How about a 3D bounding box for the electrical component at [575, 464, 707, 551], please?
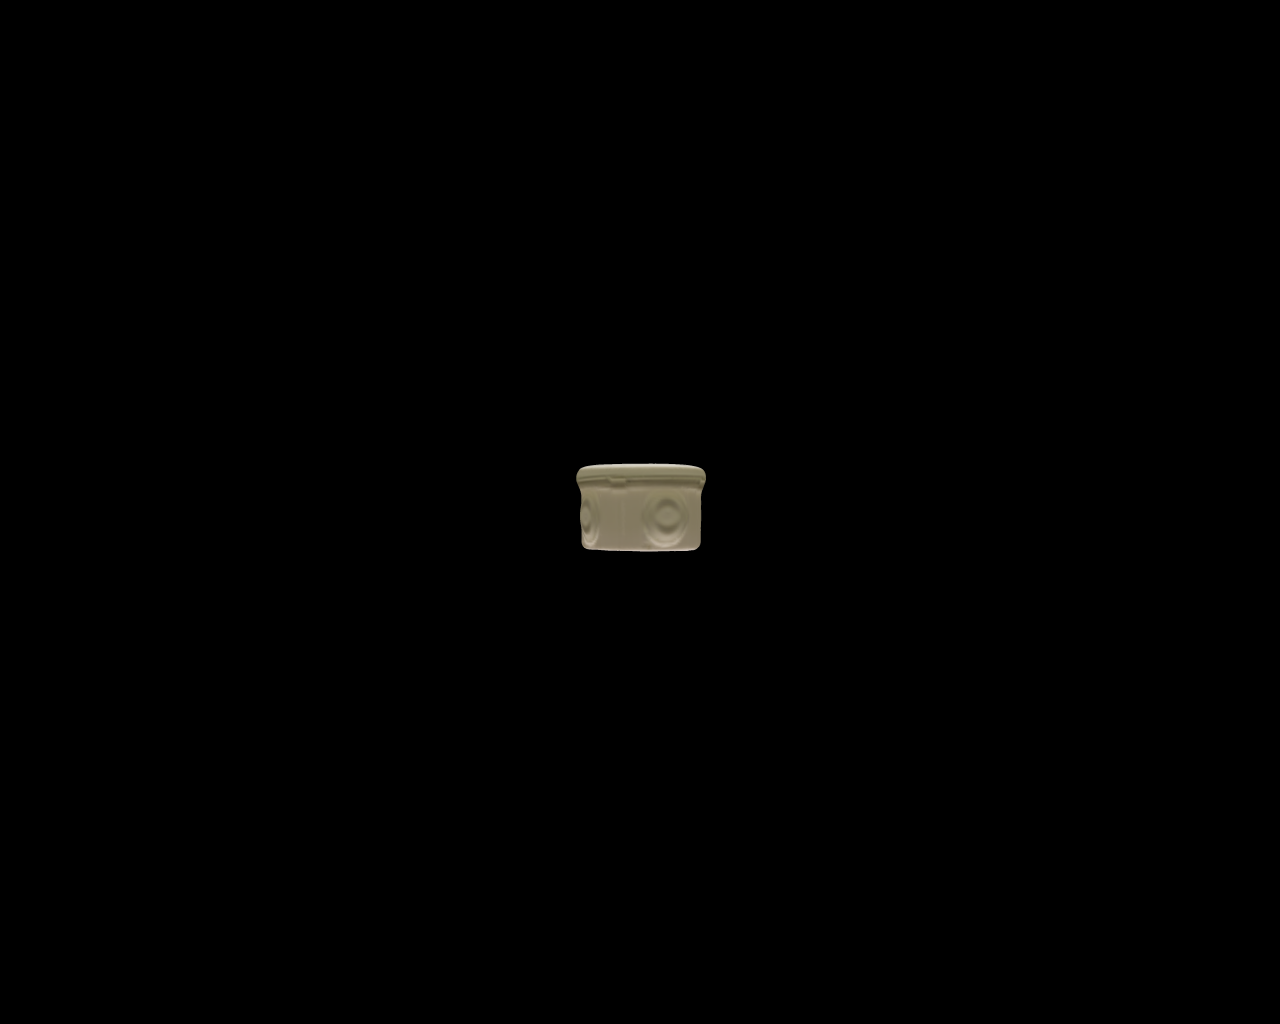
[{"bbox_3d":[0.001,-0.003,0.650,0.080,0.051,0.080,0,0,0],"label":"electrical component"}]
